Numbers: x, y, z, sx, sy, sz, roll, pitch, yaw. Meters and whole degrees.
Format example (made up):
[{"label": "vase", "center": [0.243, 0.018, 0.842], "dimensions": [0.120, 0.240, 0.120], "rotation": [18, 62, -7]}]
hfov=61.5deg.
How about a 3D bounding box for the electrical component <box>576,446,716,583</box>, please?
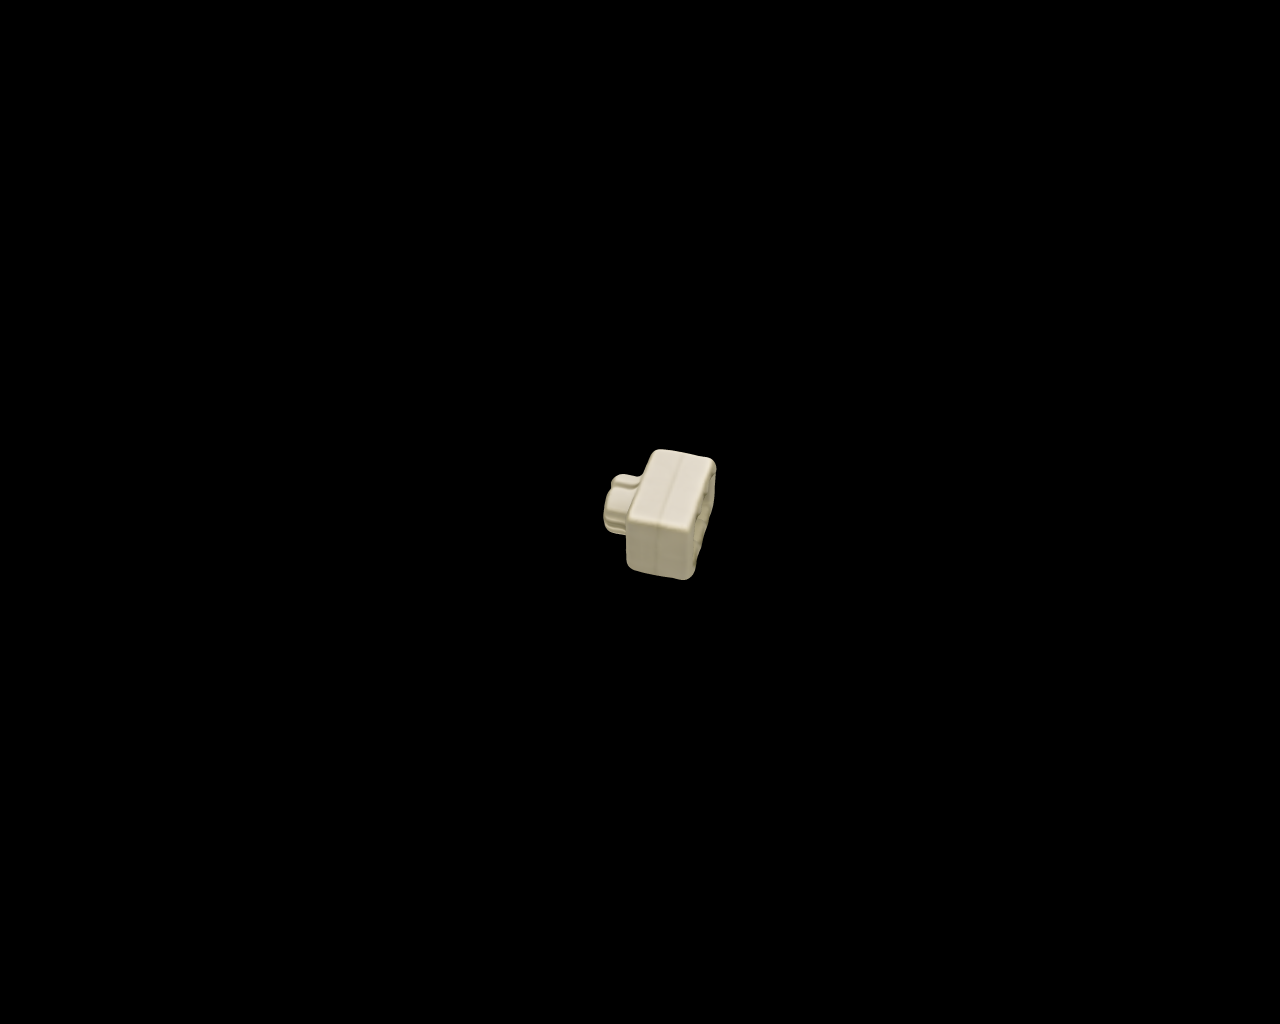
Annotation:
[{"label": "electrical component", "center": [0.001, -0.003, 0.650], "dimensions": [0.077, 0.047, 0.066], "rotation": [11, 47, 11]}]
